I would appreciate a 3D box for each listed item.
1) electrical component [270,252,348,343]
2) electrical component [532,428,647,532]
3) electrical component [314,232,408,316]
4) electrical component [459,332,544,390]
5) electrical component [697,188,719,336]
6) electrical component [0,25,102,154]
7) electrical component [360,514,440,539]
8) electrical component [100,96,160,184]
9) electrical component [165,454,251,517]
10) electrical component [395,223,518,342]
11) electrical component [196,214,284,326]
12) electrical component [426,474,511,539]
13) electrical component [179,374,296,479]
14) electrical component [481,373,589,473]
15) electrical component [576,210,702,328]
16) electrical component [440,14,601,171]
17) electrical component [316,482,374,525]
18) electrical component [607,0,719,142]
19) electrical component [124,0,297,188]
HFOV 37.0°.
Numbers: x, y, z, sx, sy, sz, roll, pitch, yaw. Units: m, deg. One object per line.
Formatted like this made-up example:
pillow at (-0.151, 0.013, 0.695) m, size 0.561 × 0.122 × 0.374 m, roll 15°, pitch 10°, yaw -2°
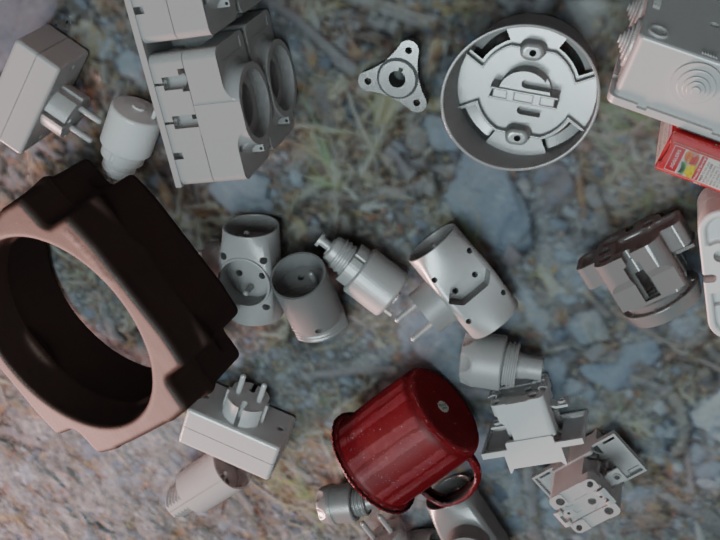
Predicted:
electrical component at (-0.037, 0.027, 0.827) m, size 0.043 × 0.043 × 0.081 m, roll 0°, pitch 145°, yaw 16°
electrical component at (0.176, 0.164, 0.832) m, size 0.081 × 0.063 × 0.042 m, roll -37°, pitch 101°, yaw 29°
electrical component at (0.000, 0.000, 0.811) m, size 0.078 × 0.040 × 0.040 m, roll 38°, pitch 121°, yaw -5°
electrical component at (0.107, 0.070, 0.814) m, size 0.062 × 0.043 × 0.043 m, roll 8°, pitch 119°, yaw 12°
electrical component at (0.257, -0.010, 0.718) m, size 0.054 × 0.059 × 0.095 m, roll -6°, pitch 115°, yaw 19°
electrical component at (-0.229, -0.125, 0.808) m, size 0.076 × 0.047 × 0.083 m, roll 35°, pitch 121°, yaw -3°
electrical component at (0.031, 0.243, 0.928) m, size 0.077 × 0.044 × 0.079 m, roll -28°, pitch 106°, yaw 27°
electrical component at (-0.177, -0.095, 0.813) m, size 0.040 × 0.040 × 0.078 m, roll 28°, pitch 122°, yaw 1°
electrical component at (-0.140, 0.190, 0.951) m, size 0.081 × 0.043 × 0.043 m, roll -35°, pitch 103°, yaw 29°
electrical component at (0.062, 0.020, 0.791) m, size 0.079 × 0.043 × 0.077 m, roll -40°, pitch 102°, yaw 2°
electrical component at (-0.100, -0.002, 0.837) m, size 0.079 × 0.044 × 0.077 m, roll 7°, pitch 119°, yaw 14°
electrical component at (0.089, 0.220, 0.878) m, size 0.043 × 0.079 × 0.077 m, roll -27°, pitch 107°, yaw 21°
electrical component at (-0.098, 0.119, 0.899) m, size 0.083 × 0.047 × 0.075 m, roll 23°, pitch 121°, yaw 4°
electrical component at (0.132, 0.117, 0.833) m, size 0.081 × 0.042 × 0.063 m, roll -14°, pitch 108°, yaw 22°
electrical component at (0.199, 0.002, 0.744) m, size 0.078 × 0.058 × 0.057 m, roll -28°, pitch 103°, yaw 26°
electrical component at (0.107, -0.117, 0.703) m, size 0.099 × 0.064 × 0.099 m, roll 7°, pitch 119°, yaw 13°
electrical component at (-0.005, 0.198, 0.921) m, size 0.061 × 0.035 × 0.035 m, roll -10°, pitch 114°, yaw 19°
electrical component at (0.205, -0.129, 0.649) m, size 0.100 × 0.099 × 0.048 m, roll 21°, pitch 134°, yaw 5°
electrical component at (-0.098, -0.163, 0.716) m, size 0.060 × 0.105 × 0.186 m, roll -3°, pitch 116°, yaw 18°
